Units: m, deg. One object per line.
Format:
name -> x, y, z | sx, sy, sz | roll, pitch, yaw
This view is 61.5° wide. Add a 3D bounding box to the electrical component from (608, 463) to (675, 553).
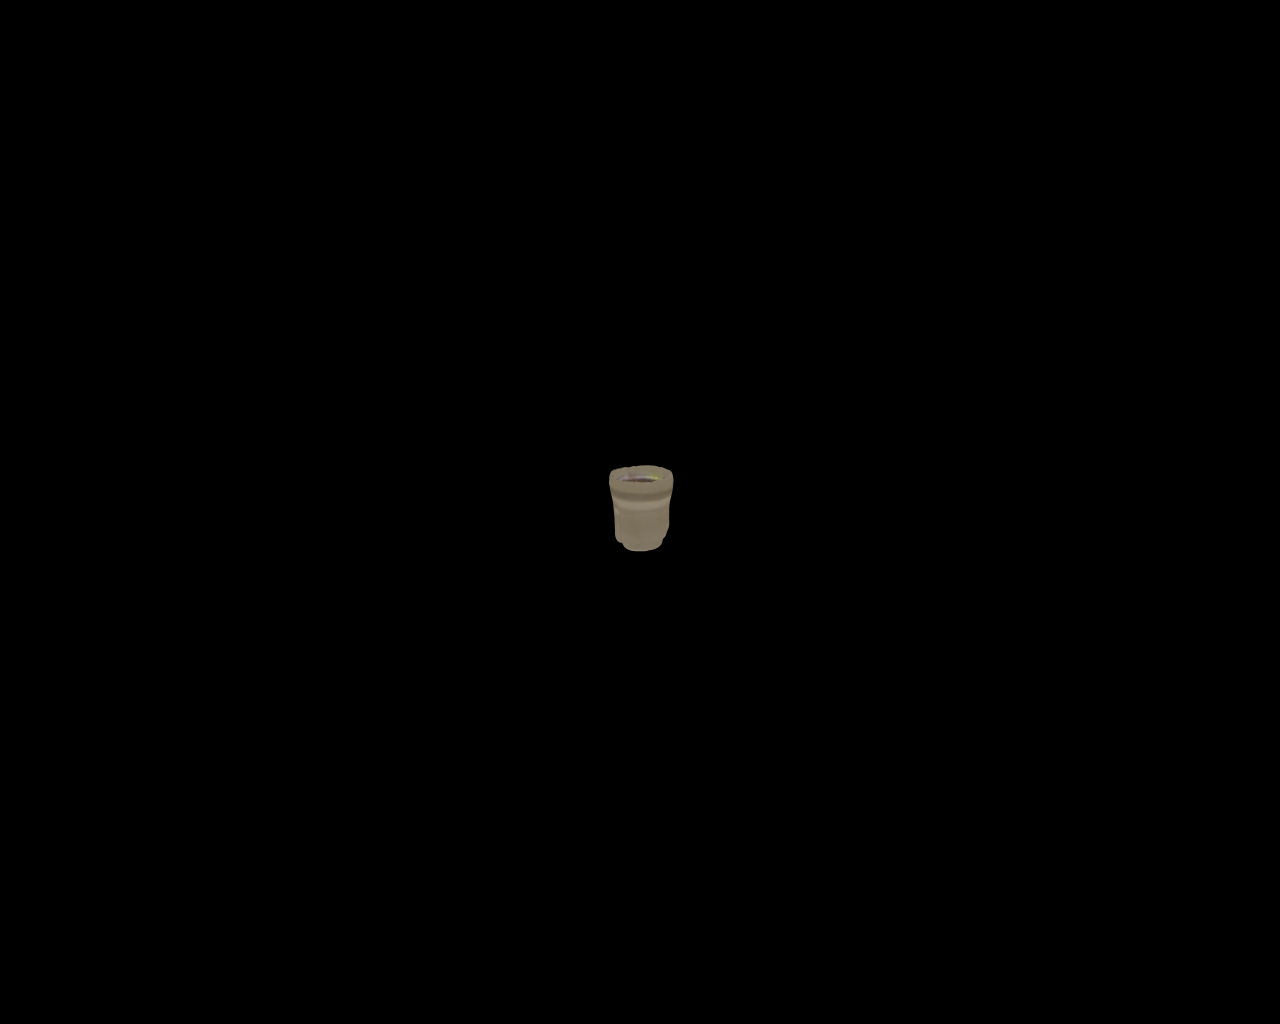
electrical component -> 0.001, -0.003, 0.650 | 0.040, 0.046, 0.040 | 0, 18, 0
